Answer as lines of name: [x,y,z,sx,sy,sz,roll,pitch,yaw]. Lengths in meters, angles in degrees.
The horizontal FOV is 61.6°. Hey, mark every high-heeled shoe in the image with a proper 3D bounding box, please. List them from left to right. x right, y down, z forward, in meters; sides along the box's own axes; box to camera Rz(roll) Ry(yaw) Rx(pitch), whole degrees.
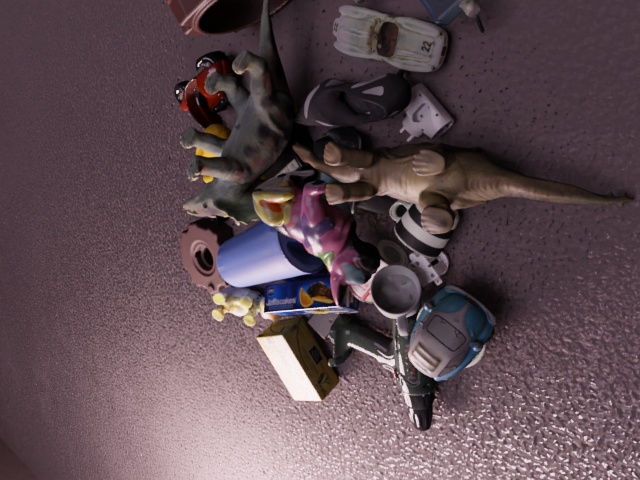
high-heeled shoe: [0.037,-0.201,0.848,0.249,0.145,0.086,-18,121,37]

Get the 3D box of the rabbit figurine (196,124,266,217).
rabbit figurine: [-0.184,-0.160,1.073,0.163,0.122,0.173,55,166,47]

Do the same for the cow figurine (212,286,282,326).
cow figurine: [-0.147,0.140,1.190,0.168,0.098,0.068,5,106,18]

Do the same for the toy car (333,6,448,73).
toy car: [0.101,-0.310,0.825,0.202,0.056,0.073,26,122,29]

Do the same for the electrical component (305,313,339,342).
electrical component: [0.010,0.163,1.092,0.102,0.045,0.078,35,97,21]

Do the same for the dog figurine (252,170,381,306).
dog figurine: [-0.002,-0.003,0.894,0.192,0.108,0.219,-6,111,25]

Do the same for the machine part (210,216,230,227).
machine part: [-0.199,-0.071,1.179,0.139,0.039,0.084,5,101,40]

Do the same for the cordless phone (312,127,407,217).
cordless phone: [0.081,-0.108,0.918,0.184,0.089,0.146,16,116,22]

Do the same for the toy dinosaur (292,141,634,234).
toy dinosaur: [0.172,-0.088,0.751,0.472,0.198,0.105,17,115,26]

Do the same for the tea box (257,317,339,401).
tea box: [-0.046,0.251,1.130,0.098,0.068,0.169,-15,109,47]

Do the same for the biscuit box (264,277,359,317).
biscuit box: [-0.020,0.112,1.050,0.203,0.059,0.063,-11,68,39]

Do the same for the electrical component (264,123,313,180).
electrical component: [-0.072,-0.174,1.020,0.115,0.058,0.134,-33,84,40]

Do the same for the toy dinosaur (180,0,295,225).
toy dinosaur: [-0.114,-0.188,0.922,0.131,0.192,0.404,44,107,44]

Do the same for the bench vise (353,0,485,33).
bench vise: [0.131,-0.375,0.725,0.223,0.129,0.241,-37,68,30]

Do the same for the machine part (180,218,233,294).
machine part: [-0.256,0.036,1.253,0.180,0.056,0.179,15,114,36]

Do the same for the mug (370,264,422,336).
mug: [0.134,0.104,0.887,0.081,0.107,0.109,-17,71,9]

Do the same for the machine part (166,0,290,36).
machine part: [-0.137,-0.419,0.882,0.201,0.201,0.087,-20,97,42]

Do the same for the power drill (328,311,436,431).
power drill: [0.116,0.229,1.004,0.208,0.086,0.231,14,114,39]

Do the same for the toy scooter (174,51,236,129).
toy scooter: [-0.222,-0.285,1.089,0.184,0.075,0.135,-23,90,45]

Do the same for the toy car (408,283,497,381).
toy car: [0.182,0.152,0.816,0.109,0.103,0.161,42,126,22]
